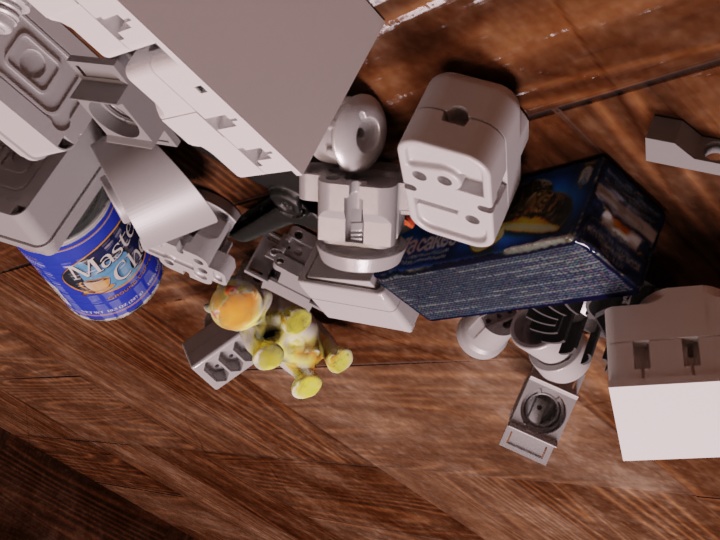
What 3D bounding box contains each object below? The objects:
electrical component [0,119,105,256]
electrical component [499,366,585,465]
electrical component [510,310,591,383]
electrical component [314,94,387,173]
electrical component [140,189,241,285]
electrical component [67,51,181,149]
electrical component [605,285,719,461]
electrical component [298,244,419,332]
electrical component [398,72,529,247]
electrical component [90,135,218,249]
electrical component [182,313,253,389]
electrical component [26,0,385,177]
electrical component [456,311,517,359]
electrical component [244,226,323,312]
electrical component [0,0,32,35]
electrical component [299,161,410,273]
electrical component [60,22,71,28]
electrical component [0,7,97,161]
[{"bbox_3d":[-0.252,-0.075,0.847,0.078,0.113,0.057,15,152,24],"label":"electrical component"},{"bbox_3d":[0.149,0.114,0.890,0.042,0.081,0.064,24,179,5],"label":"electrical component"},{"bbox_3d":[0.142,0.053,0.794,0.045,0.045,0.055,5,150,40],"label":"electrical component"},{"bbox_3d":[-0.018,-0.087,0.666,0.062,0.048,0.048,16,156,39],"label":"electrical component"},{"bbox_3d":[-0.133,-0.030,0.890,0.078,0.057,0.058,23,157,8],"label":"electrical component"},{"bbox_3d":[-0.147,-0.120,0.705,0.042,0.063,0.081,13,154,31],"label":"electrical component"},{"bbox_3d":[0.241,0.058,0.617,0.186,0.060,0.105,-5,147,15],"label":"electrical component"},{"bbox_3d":[0.000,0.000,0.808,0.096,0.061,0.061,8,151,36],"label":"electrical component"},{"bbox_3d":[0.060,-0.064,0.611,0.054,0.059,0.095,18,156,18],"label":"electrical component"},{"bbox_3d":[-0.160,-0.066,0.821,0.099,0.064,0.099,59,171,15],"label":"electrical component"},{"bbox_3d":[-0.133,0.061,1.075,0.047,0.083,0.075,51,-175,-46],"label":"electrical component"},{"bbox_3d":[-0.085,-0.143,0.536,0.060,0.105,0.186,-1,145,48],"label":"electrical component"},{"bbox_3d":[0.100,0.043,0.826,0.040,0.040,0.046,27,152,-2],"label":"electrical component"},{"bbox_3d":[-0.048,-0.002,0.880,0.081,0.042,0.063,26,157,-1],"label":"electrical component"},{"bbox_3d":[-0.213,-0.172,0.651,0.040,0.078,0.040,15,169,3],"label":"electrical component"},{"bbox_3d":[0.002,-0.034,0.675,0.078,0.058,0.057,6,113,11],"label":"electrical component"},{"bbox_3d":[-0.157,-0.176,0.598,0.108,0.060,0.108,22,156,10],"label":"electrical component"},{"bbox_3d":[-0.240,-0.138,0.745,0.057,0.078,0.113,-3,144,45],"label":"electrical component"}]
